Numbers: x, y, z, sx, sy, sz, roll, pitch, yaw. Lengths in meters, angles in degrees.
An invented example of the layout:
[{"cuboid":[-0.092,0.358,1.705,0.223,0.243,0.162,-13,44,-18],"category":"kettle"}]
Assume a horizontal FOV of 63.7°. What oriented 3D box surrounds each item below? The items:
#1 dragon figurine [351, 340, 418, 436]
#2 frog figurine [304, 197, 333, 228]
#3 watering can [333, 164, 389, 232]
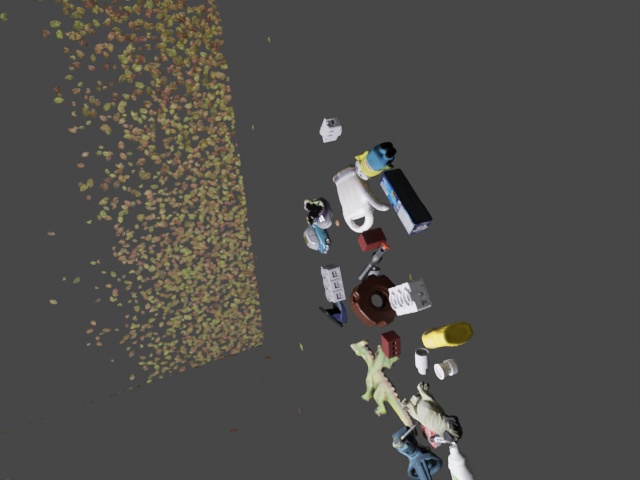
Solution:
[{"cuboid":[0.245,0.510,1.921,0.415,0.123,0.239,31,125,52],"category":"dragon figurine"},{"cuboid":[0.007,-0.109,2.167,0.139,0.122,0.158,58,-168,22],"category":"frog figurine"},{"cuboid":[0.135,-0.148,1.711,0.344,0.104,0.226,142,112,-70],"category":"watering can"}]
